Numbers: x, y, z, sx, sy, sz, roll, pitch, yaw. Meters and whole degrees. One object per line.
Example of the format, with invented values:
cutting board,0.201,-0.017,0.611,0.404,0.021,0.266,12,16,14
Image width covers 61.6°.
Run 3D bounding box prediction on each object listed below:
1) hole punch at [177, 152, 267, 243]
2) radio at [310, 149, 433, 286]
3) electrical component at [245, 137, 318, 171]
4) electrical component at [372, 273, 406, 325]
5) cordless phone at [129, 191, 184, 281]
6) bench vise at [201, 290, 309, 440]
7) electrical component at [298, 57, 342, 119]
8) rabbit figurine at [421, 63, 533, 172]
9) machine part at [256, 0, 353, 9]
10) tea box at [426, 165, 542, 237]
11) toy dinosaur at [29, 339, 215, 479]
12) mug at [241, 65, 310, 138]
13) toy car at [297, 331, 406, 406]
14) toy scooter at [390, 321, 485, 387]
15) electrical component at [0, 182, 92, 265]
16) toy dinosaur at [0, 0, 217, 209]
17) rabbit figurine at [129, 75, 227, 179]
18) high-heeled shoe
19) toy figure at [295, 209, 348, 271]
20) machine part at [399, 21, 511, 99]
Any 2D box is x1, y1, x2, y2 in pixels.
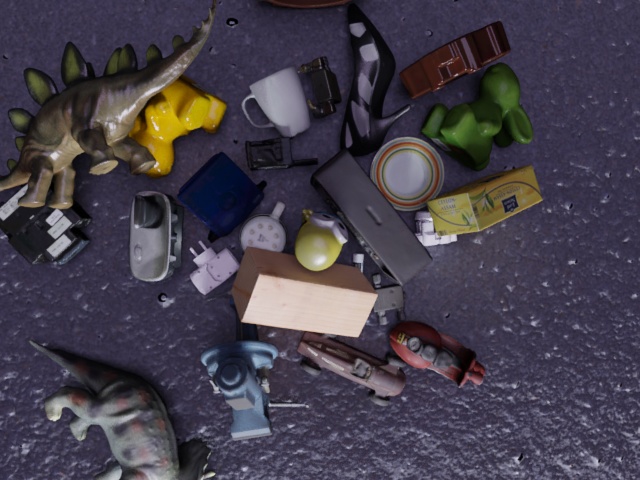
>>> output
hole punch,-0.164,-0.075,0.893,0.115,0.092,0.142,44,84,-9
radio,0.079,-0.037,0.894,0.073,0.131,0.229,-38,96,-3
electrical component,-0.064,-0.145,0.905,0.119,0.075,0.047,-7,93,-1
electrical component,0.122,0.102,0.959,0.063,0.021,0.094,-10,92,-5
cordless phone,-0.265,-0.004,0.836,0.089,0.184,0.146,3,92,-10
bench vise,-0.120,0.191,0.880,0.129,0.223,0.241,-14,61,11
electrical component,0.001,-0.259,0.910,0.045,0.078,0.102,-13,99,19
rabbit figurine,0.289,-0.213,0.914,0.159,0.121,0.170,36,91,-13
machine part,-0.010,-0.433,0.836,0.201,0.201,0.087,-2,95,-6
tea box,0.277,-0.066,0.901,0.169,0.098,0.068,-21,95,-32
toy dinosaur,-0.309,0.306,0.882,0.192,0.131,0.404,-27,90,-17
mug,-0.069,-0.221,0.900,0.109,0.081,0.107,-29,104,-7
toy car,0.058,0.218,0.943,0.202,0.053,0.089,26,93,-7
toy scooter,0.210,0.200,0.915,0.184,0.135,0.075,26,91,-5
electrical component,-0.450,-0.026,0.880,0.115,0.058,0.134,-41,96,-1
toy dinosaur,-0.331,-0.183,0.787,0.472,0.105,0.198,-23,86,10
rabbit figurine,-0.260,-0.186,0.868,0.162,0.122,0.173,28,108,-3
high-heeled shoe,0.061,-0.271,0.931,0.145,0.086,0.249,-28,76,25
toy figure,0.002,-0.001,0.865,0.082,0.180,0.089,10,93,-4
machine part,0.222,-0.290,0.880,0.179,0.179,0.056,-26,98,-4
